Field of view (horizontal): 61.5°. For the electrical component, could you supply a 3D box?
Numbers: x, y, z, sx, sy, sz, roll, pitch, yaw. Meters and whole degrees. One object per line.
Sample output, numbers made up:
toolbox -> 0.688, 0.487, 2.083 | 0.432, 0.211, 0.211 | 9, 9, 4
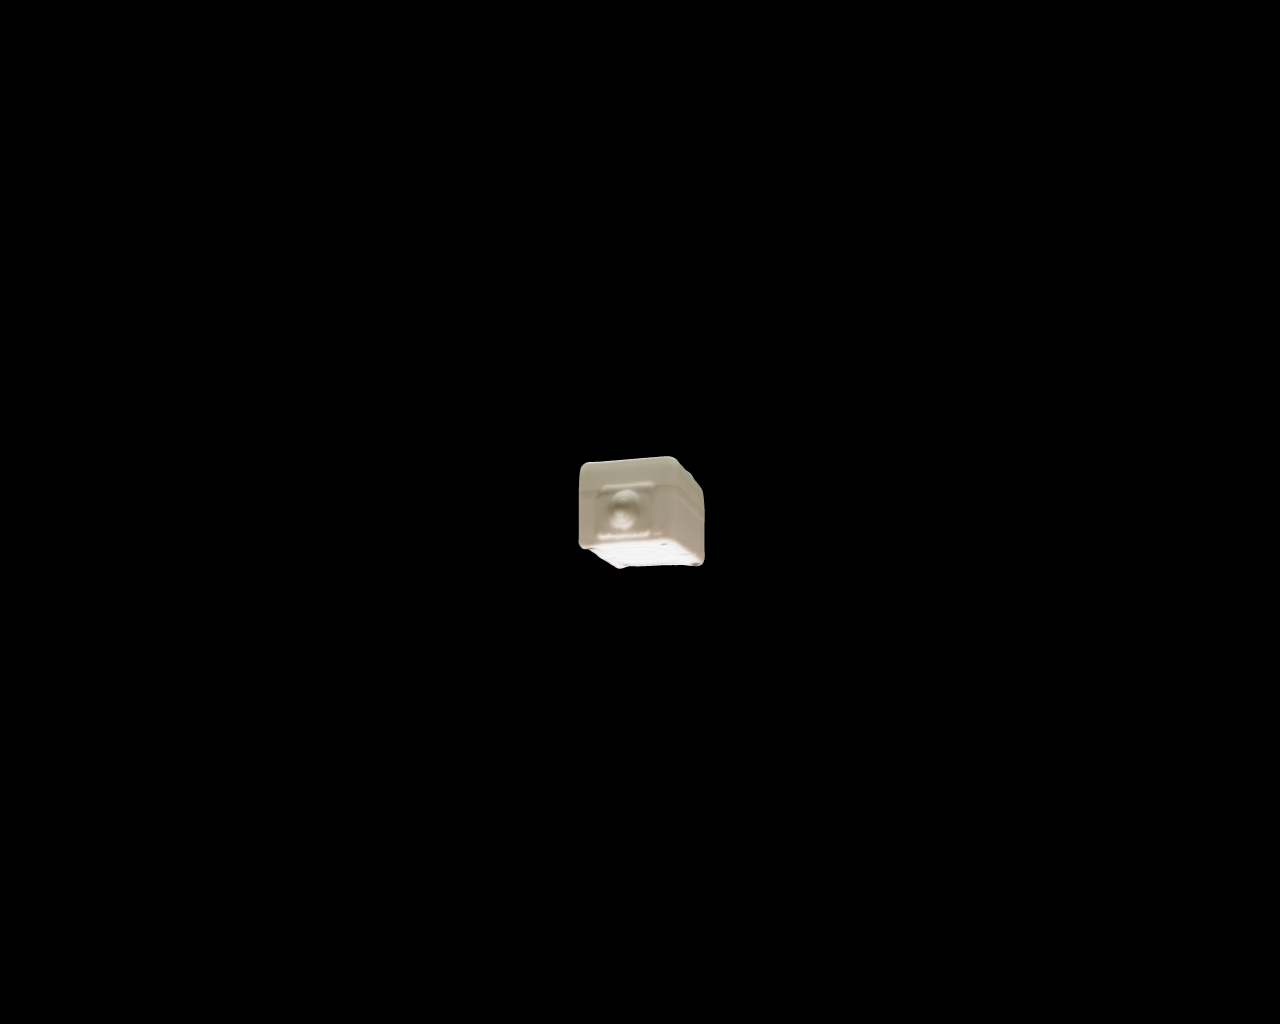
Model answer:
electrical component -> 0.001, -0.003, 0.650 | 0.062, 0.061, 0.096 | -4, -14, 15
